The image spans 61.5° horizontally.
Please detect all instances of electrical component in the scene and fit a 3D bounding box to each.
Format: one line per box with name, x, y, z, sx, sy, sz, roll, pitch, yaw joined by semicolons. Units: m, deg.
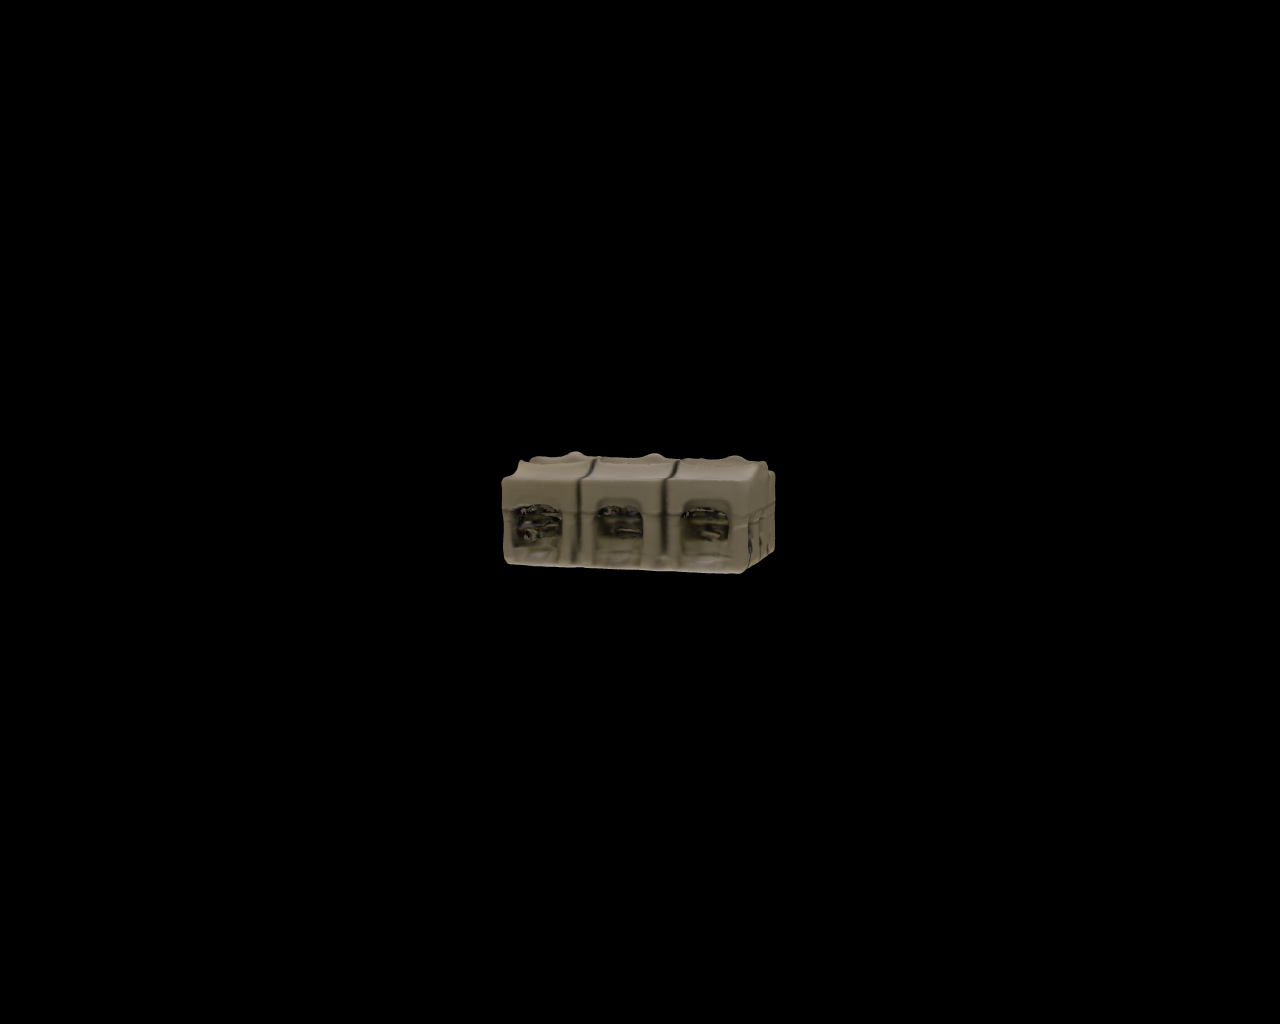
electrical component;0.001;-0.003;0.650;0.150;0.061;0.089;2;8;18
